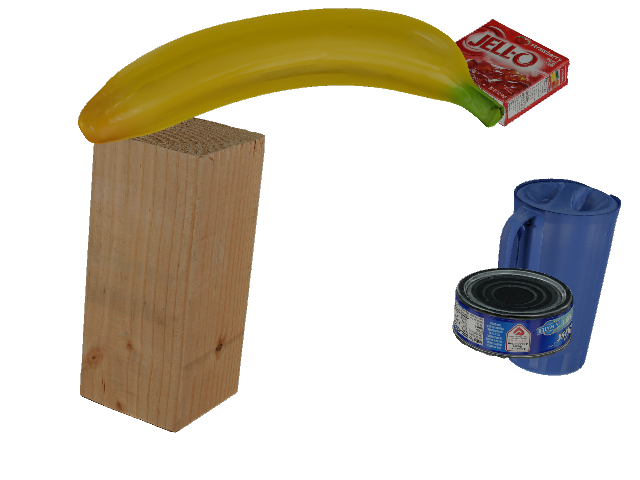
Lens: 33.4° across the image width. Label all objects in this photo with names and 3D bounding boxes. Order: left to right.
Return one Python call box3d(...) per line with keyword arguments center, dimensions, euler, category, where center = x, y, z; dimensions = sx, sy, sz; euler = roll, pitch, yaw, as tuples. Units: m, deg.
box3d(center=(-0.109, 0.020, 0.779), dimensions=(0.090, 0.206, 0.090), euler=(16, 21, 24), category="wood block")
box3d(center=(-0.014, -0.080, 0.504), dimensions=(0.197, 0.037, 0.069), euler=(-5, 43, -8), category="banana")
box3d(center=(0.146, -0.140, 0.874), dimensions=(0.073, 0.030, 0.089), euler=(-33, 49, -20), category="gelatin box")
box3d(center=(0.140, 0.051, 0.774), dimensions=(0.086, 0.034, 0.086), euler=(0, 22, 0), category="tuna can")
box3d(center=(0.298, 0.051, 1.386), dimensions=(0.149, 0.243, 0.145), euler=(5, 22, 5), category="pitcher")
